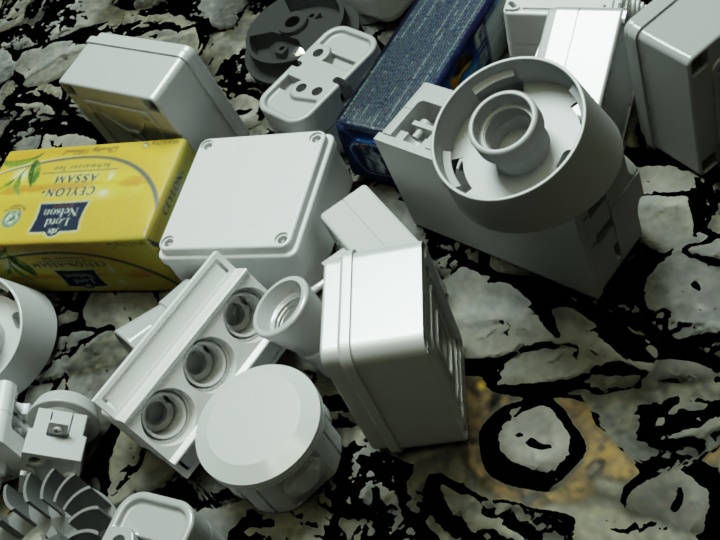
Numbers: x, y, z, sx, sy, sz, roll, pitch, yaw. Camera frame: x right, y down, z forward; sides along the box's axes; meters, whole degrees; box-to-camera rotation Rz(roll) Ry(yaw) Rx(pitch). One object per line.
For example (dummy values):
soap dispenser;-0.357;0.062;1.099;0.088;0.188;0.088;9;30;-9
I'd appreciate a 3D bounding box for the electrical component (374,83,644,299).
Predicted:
electrical component;0.096;-0.055;0.679;0.150;0.089;0.061;25;67;37

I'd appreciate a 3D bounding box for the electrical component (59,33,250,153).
electrical component;-0.158;-0.124;0.837;0.109;0.108;0.056;15;64;33

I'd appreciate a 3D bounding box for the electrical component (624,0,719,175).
electrical component;0.227;-0.134;0.670;0.109;0.108;0.056;-39;51;-9

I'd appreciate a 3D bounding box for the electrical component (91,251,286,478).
electrical component;-0.107;0.059;0.693;0.121;0.078;0.063;-53;23;-20

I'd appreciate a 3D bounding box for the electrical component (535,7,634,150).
electrical component;0.148;-0.131;0.717;0.061;0.062;0.096;9;78;30

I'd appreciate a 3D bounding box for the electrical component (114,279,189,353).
electrical component;-0.130;0.038;0.742;0.065;0.044;0.044;-43;49;-18

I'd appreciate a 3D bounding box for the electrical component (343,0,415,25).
electrical component;0.002;-0.245;0.893;0.095;0.059;0.053;24;67;37

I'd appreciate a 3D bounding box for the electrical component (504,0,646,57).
electrical component;0.158;-0.184;0.777;0.096;0.061;0.061;7;57;19

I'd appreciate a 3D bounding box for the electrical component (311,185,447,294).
electrical component;0.000;0.000;0.707;0.076;0.047;0.083;-36;48;-5

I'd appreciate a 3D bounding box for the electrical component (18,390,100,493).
electrical component;-0.198;0.113;0.704;0.048;0.066;0.055;11;42;-10

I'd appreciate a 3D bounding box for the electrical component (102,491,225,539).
electrical component;-0.118;0.183;0.607;0.054;0.059;0.095;6;57;28

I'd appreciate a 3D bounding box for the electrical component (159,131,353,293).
electrical component;-0.072;-0.040;0.765;0.109;0.056;0.108;-1;54;24

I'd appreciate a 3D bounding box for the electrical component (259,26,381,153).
electrical component;-0.022;-0.128;0.811;0.054;0.059;0.095;30;70;38

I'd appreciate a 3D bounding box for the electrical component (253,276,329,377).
electrical component;-0.030;0.039;0.677;0.044;0.065;0.044;-28;40;27

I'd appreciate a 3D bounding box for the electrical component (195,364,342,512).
electrical component;-0.054;0.102;0.648;0.080;0.051;0.080;-13;50;15

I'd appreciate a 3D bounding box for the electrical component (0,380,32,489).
electrical component;-0.268;0.120;0.732;0.089;0.050;0.055;-15;49;12

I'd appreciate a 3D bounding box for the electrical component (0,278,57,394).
electrical component;-0.276;0.051;0.792;0.099;0.064;0.099;-5;71;14

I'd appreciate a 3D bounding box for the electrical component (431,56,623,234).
electrical component;0.091;-0.068;0.601;0.099;0.064;0.099;-13;61;25

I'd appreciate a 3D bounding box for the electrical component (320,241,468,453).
electrical component;0.021;0.046;0.617;0.057;0.113;0.078;-10;51;14
